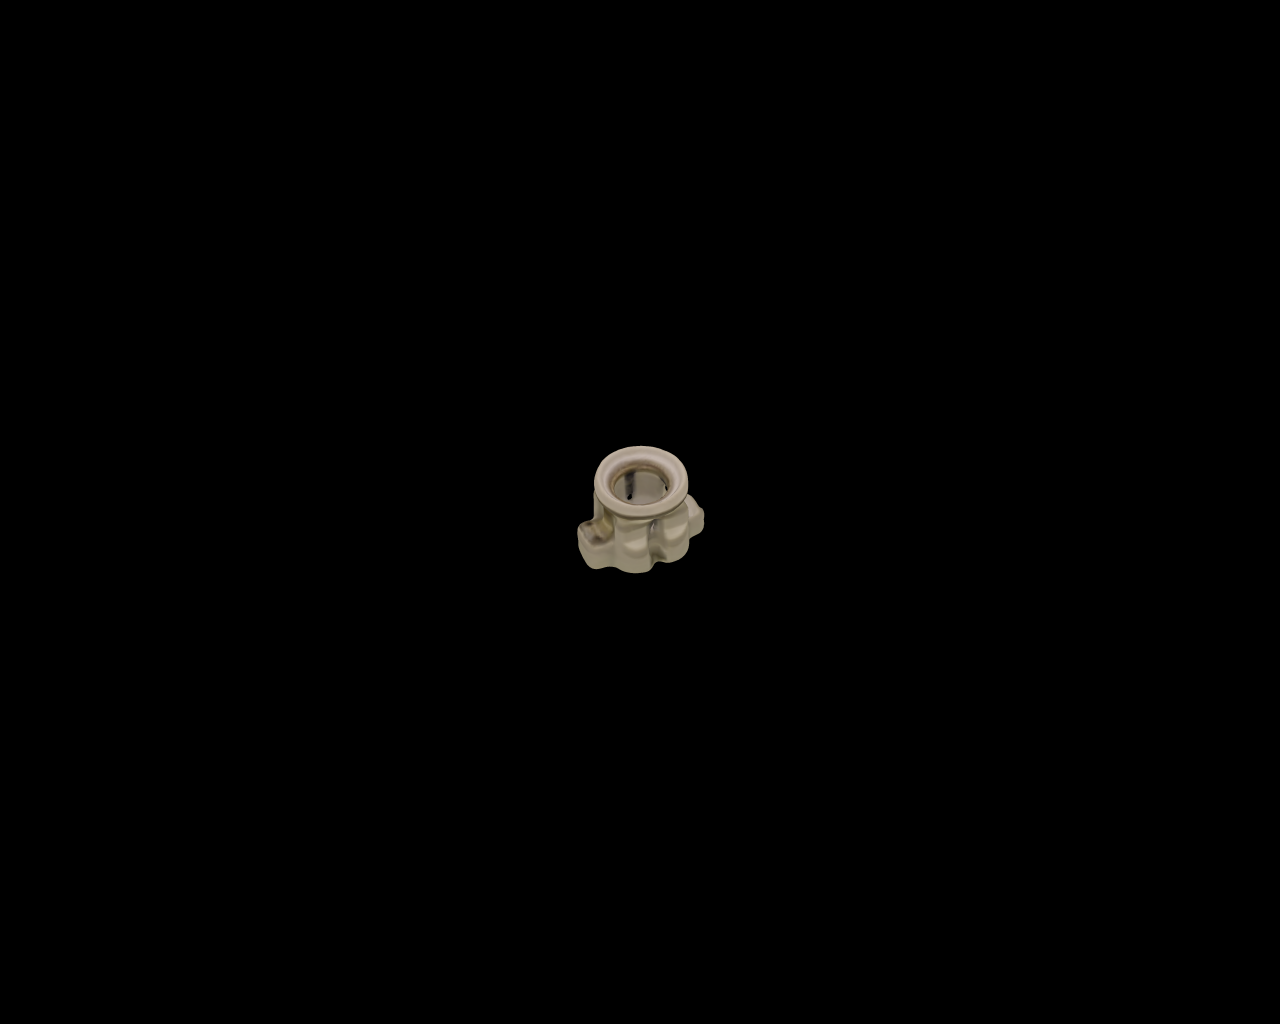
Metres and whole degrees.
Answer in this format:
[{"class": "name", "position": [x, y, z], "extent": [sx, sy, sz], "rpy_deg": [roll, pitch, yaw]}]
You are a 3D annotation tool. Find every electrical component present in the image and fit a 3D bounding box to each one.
[{"class": "electrical component", "position": [0.001, -0.003, 0.650], "extent": [0.078, 0.056, 0.058], "rpy_deg": [-17, 48, -16]}]
